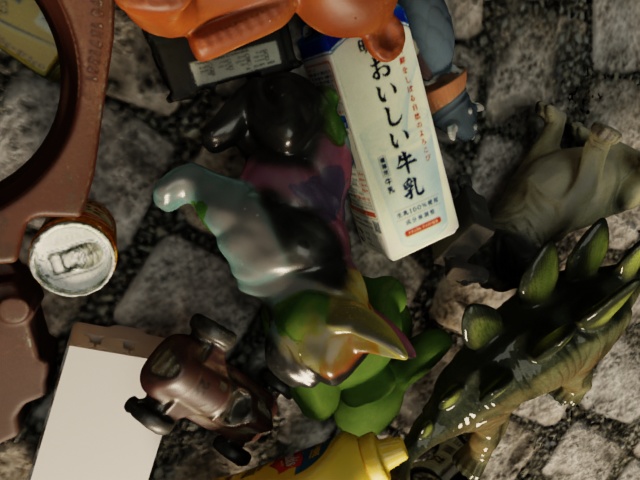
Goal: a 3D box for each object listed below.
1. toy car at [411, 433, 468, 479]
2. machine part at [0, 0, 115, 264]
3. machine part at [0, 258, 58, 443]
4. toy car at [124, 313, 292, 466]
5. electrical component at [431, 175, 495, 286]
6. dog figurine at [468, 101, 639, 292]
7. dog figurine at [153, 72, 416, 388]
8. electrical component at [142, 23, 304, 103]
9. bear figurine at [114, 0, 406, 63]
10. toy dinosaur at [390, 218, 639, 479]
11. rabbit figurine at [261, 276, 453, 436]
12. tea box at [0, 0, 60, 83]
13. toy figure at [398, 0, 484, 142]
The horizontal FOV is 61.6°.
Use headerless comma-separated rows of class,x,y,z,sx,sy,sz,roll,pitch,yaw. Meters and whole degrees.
toy car,0.126,0.258,0.566,0.201,0.056,0.073,-6,105,-52
machine part,-0.225,-0.094,0.283,0.201,0.087,0.201,6,100,-33
machine part,-0.294,0.087,0.403,0.179,0.056,0.179,-5,104,-18
toy car,-0.078,0.135,0.452,0.089,0.053,0.202,-55,146,-18
electrical component,0.139,-0.005,0.522,0.045,0.102,0.078,23,125,-19
dog figurine,0.252,-0.025,0.568,0.172,0.121,0.190,19,109,-20
dog figurine,-0.001,-0.001,0.408,0.219,0.108,0.191,40,88,16
electrical component,-0.085,-0.185,0.418,0.115,0.058,0.134,-19,107,-17
bear figurine,-0.025,-0.176,0.341,0.196,0.132,0.120,-1,93,-11
toy dinosaur,0.230,0.084,0.517,0.471,0.105,0.198,-36,147,-19
rabbit figurine,0.038,0.116,0.519,0.159,0.121,0.170,-32,129,-18
tea box,-0.231,-0.196,0.356,0.169,0.068,0.098,37,88,-22
toy figure,0.106,-0.161,0.495,0.064,0.058,0.154,-29,115,-6
